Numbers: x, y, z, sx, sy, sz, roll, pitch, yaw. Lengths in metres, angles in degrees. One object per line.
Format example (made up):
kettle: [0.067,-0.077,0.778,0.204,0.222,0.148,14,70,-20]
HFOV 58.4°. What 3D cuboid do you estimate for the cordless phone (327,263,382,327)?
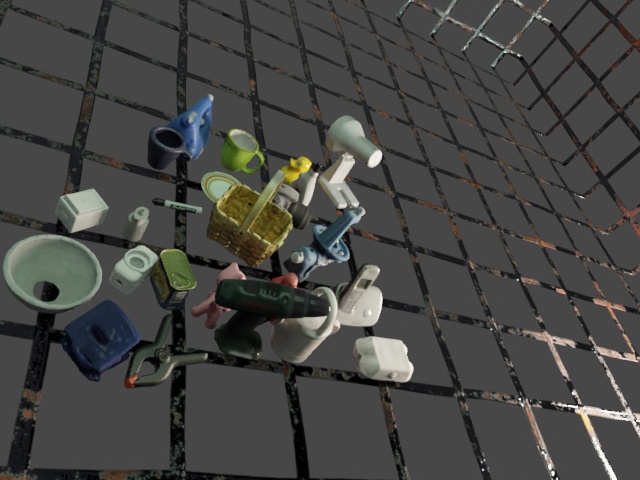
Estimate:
cordless phone: [0.112,0.131,1.410,0.148,0.185,0.094,7,47,-34]

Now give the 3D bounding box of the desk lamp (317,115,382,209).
desk lamp: [0.087,-0.239,1.744,0.118,0.213,0.203,-11,59,-45]

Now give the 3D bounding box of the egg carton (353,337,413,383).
egg carton: [0.151,0.290,1.375,0.151,0.069,0.107,12,45,-30]

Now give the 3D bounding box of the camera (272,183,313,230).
camera: [-0.089,-0.080,1.529,0.137,0.100,0.143,29,39,-13]

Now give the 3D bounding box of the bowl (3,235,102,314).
bowl: [-0.497,0.075,1.059,0.168,0.074,0.167,22,40,-20]

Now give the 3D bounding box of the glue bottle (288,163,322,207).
glue bottle: [-0.043,-0.151,1.581,0.078,0.173,0.037,49,39,14]

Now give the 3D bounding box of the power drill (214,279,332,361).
power drill: [-0.119,0.159,1.173,0.230,0.208,0.075,19,41,-23]

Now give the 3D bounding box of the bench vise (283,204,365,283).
bench vise: [0.022,0.013,1.428,0.121,0.219,0.208,40,37,1]

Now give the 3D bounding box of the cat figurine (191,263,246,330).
cat figurine: [-0.205,0.111,1.226,0.067,0.117,0.128,37,37,-2]

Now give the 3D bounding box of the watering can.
watering can: [-0.029,0.179,1.238,0.173,0.193,0.100,-13,60,-46]

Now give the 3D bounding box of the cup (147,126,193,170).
cup: [-0.381,-0.216,1.433,0.118,0.095,0.092,33,38,-8]

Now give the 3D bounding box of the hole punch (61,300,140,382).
hole punch: [-0.392,0.179,1.025,0.108,0.091,0.101,47,38,11]

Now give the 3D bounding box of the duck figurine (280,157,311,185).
duck figurine: [-0.057,-0.206,1.697,0.105,0.086,0.077,22,40,-20]

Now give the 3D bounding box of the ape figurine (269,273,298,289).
ape figurine: [-0.084,0.112,1.346,0.078,0.092,0.076,9,46,-32]

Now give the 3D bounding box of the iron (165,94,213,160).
iron: [-0.336,-0.328,1.547,0.119,0.141,0.258,30,38,-11]
